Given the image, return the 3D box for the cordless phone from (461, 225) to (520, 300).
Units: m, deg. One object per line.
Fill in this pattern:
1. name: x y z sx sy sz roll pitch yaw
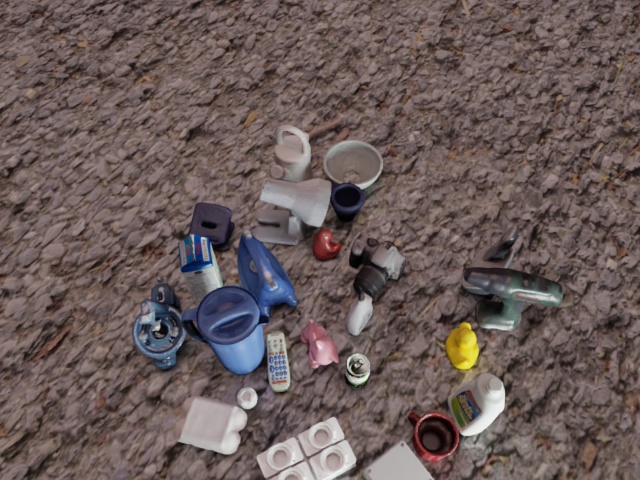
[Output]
1. cordless phone: 0.424 0.049 1.402 0.094 0.185 0.148 27 62 15

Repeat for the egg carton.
1. egg carton: -0.239 0.404 1.253 0.150 0.069 0.107 11 59 7

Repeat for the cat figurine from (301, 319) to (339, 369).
1. cat figurine: -0.001 0.241 1.324 0.067 0.118 0.127 -18 60 -10

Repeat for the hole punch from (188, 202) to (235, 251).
1. hole punch: -0.284 -0.035 1.506 0.108 0.091 0.101 11 59 7

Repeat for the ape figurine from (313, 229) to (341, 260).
1. ape figurine: 0.014 0.005 1.481 0.076 0.092 0.077 -36 65 -20

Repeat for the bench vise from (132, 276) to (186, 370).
1. bench vise: -0.381 0.169 1.307 0.121 0.220 0.207 -21 61 -12

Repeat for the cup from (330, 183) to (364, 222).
1. cup: 0.060 -0.099 1.543 0.117 0.095 0.092 31 64 17

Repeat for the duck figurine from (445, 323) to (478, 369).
1. duck figurine: 0.338 0.244 1.342 0.077 0.086 0.104 5 59 3

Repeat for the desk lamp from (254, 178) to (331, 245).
1. desk lamp: -0.073 -0.077 1.460 0.203 0.214 0.118 4 59 3

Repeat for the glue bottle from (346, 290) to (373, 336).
1. glue bottle: 0.095 0.160 1.341 0.037 0.173 0.078 32 64 18

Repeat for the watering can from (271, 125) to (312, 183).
1. watering can: -0.076 -0.233 1.566 0.101 0.194 0.173 4 59 2

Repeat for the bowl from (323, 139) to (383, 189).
1. bowl: 0.092 -0.199 1.615 0.167 0.075 0.167 0 59 0

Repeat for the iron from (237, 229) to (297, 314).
1. iron: -0.153 0.057 1.421 0.119 0.141 0.258 -23 62 -13

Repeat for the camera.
1. camera: 0.128 0.065 1.440 0.143 0.101 0.137 29 63 17

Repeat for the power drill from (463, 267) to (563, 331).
1. power drill: 0.431 0.135 1.336 0.229 0.208 0.075 5 59 3
